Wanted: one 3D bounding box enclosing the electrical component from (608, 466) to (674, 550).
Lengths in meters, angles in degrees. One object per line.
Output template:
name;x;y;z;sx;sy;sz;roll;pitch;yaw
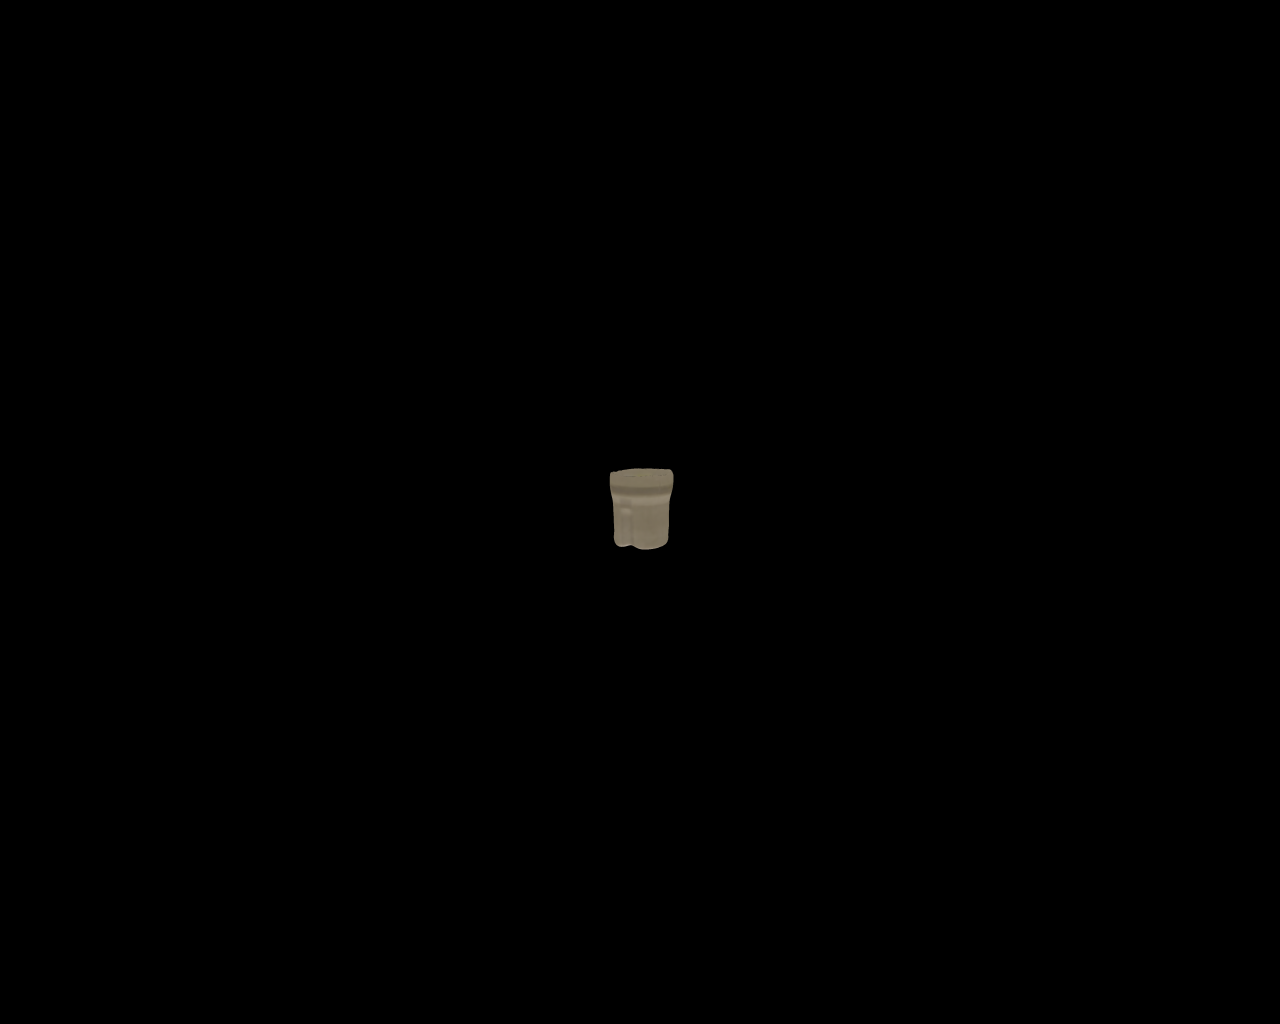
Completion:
electrical component;0.001;-0.003;0.650;0.040;0.046;0.040;0;9;0
